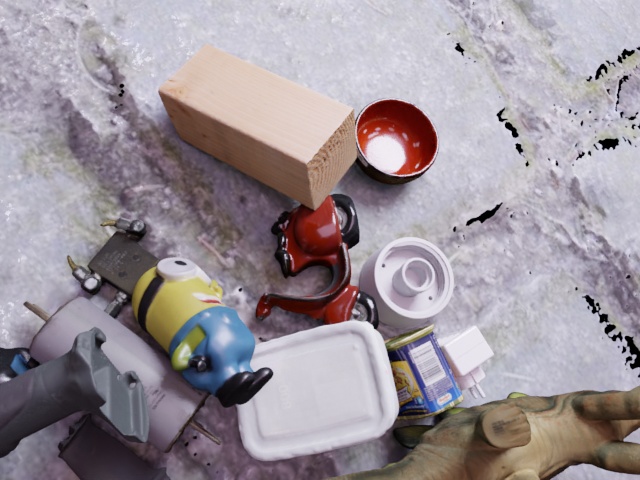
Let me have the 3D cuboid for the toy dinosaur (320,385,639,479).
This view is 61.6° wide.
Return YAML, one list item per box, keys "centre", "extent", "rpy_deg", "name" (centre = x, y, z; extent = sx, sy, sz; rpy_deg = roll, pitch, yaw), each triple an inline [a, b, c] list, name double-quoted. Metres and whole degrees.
- centre: [0.168, 0.212, 0.533]
  extent: [0.471, 0.198, 0.105]
  rpy_deg: [-4, 74, -13]
  name: "toy dinosaur"

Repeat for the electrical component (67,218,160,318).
- centre: [-0.224, 0.025, 0.593]
  extent: [0.078, 0.045, 0.102]
  rpy_deg: [39, 69, 4]
  name: "electrical component"

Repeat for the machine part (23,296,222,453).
- centre: [-0.200, 0.135, 0.545]
  extent: [0.243, 0.079, 0.079]
  rpy_deg: [36, 69, 2]
  name: "machine part"

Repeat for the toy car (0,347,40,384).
- centre: [-0.353, 0.148, 0.505]
  extent: [0.161, 0.109, 0.103]
  rpy_deg: [17, 92, -18]
  name: "toy car"

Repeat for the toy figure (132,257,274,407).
- centre: [-0.127, 0.092, 0.547]
  extent: [0.089, 0.082, 0.180]
  rpy_deg: [-37, 61, -9]
  name: "toy figure"

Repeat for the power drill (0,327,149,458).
- centre: [-0.257, 0.166, 0.453]
  extent: [0.207, 0.231, 0.086]
  rpy_deg: [-17, 38, -2]
  name: "power drill"

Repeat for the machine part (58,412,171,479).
- centre: [-0.203, 0.237, 0.534]
  extent: [0.084, 0.039, 0.139]
  rpy_deg: [-43, 87, -16]
  name: "machine part"

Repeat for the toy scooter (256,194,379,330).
- centre: [-0.014, 0.033, 0.621]
  extent: [0.135, 0.075, 0.184]
  rpy_deg: [-9, 73, -3]
  name: "toy scooter"
